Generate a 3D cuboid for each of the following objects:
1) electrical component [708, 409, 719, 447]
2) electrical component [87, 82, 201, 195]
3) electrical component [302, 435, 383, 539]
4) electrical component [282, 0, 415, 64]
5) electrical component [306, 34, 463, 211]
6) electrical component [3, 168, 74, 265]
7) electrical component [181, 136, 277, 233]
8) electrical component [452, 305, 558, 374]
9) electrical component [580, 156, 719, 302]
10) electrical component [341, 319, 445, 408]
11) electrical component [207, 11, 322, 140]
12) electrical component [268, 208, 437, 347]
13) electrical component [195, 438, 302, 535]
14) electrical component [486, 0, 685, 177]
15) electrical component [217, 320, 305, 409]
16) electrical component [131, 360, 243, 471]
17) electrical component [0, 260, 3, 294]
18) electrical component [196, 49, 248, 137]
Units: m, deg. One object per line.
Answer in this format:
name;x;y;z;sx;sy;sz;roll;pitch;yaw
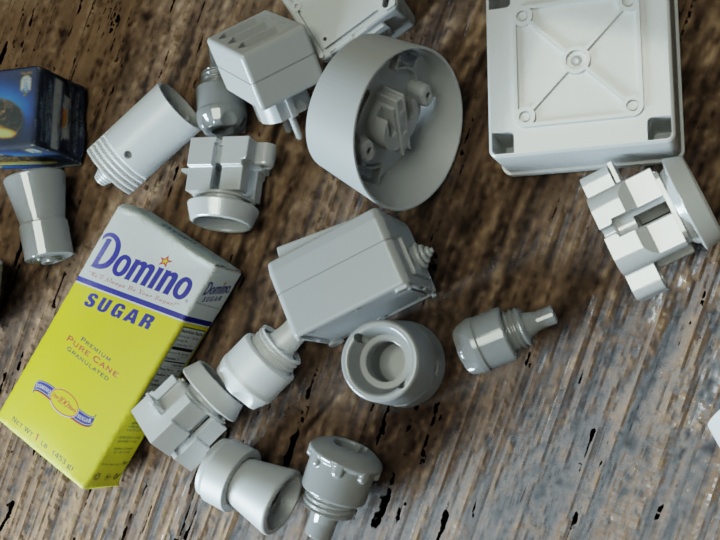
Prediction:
electrical component;0.231;0.068;0.552;0.108;0.108;0.060;-37;66;13
electrical component;-0.154;-0.088;0.753;0.081;0.043;0.043;-40;71;12
electrical component;-0.016;0.137;0.670;0.048;0.048;0.062;22;98;22
electrical component;-0.009;-0.175;0.703;0.062;0.061;0.096;-34;80;14
electrical component;0.016;-0.093;0.661;0.064;0.099;0.099;29;94;29
electrical component;-0.230;-0.037;0.778;0.044;0.044;0.065;-15;82;19
electrical component;-0.090;-0.057;0.724;0.066;0.048;0.055;1;76;21
electrical component;0.089;0.038;0.647;0.061;0.035;0.035;-23;75;14
electrical component;0.169;-0.029;0.613;0.057;0.058;0.078;-27;74;19
electrical component;0.020;0.057;0.664;0.055;0.047;0.055;-3;82;21
electrical component;-0.056;-0.121;0.702;0.047;0.076;0.066;-30;31;-14
electrical component;0.000;0.000;0.672;0.096;0.062;0.061;-27;74;16
electrical component;-0.072;0.138;0.690;0.055;0.045;0.045;23;91;23
electrical component;0.133;-0.116;0.639;0.109;0.056;0.108;-3;82;21
electrical component;-0.059;0.056;0.697;0.062;0.043;0.043;-45;70;8
electrical component;-0.111;0.093;0.706;0.055;0.066;0.048;-44;43;-2
electrical component;-0.308;0.022;0.772;0.099;0.099;0.064;-2;88;21
electrical component;-0.096;-0.124;0.741;0.035;0.035;0.061;-10;77;20
